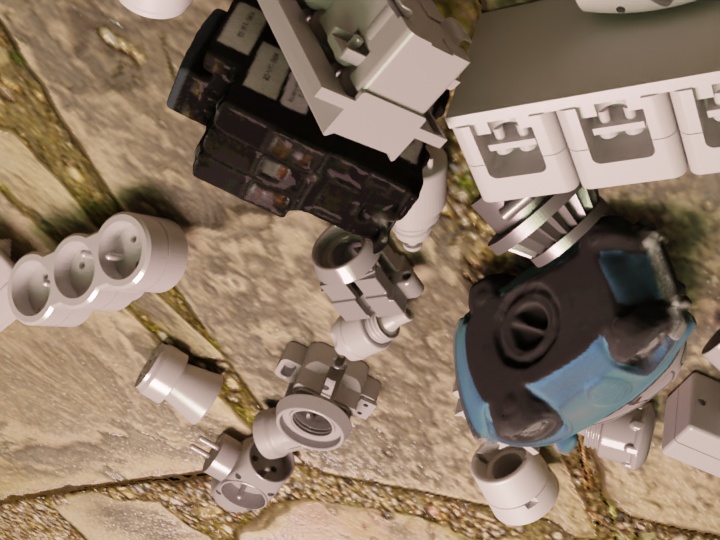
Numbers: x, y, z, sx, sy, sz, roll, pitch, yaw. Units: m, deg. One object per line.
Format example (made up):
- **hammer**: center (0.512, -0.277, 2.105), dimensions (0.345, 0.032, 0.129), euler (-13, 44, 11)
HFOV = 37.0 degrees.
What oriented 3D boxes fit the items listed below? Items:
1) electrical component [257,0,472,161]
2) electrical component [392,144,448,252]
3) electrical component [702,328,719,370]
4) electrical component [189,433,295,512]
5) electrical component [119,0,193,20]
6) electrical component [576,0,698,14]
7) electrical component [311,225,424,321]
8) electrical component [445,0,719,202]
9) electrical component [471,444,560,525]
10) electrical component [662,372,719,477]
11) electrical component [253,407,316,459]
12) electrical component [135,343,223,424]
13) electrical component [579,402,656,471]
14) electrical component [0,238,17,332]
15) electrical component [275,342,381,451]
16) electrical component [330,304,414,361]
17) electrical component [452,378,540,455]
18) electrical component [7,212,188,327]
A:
- **electrical component**: center (-0.002, -0.119, 0.496), dimensions (0.079, 0.121, 0.063), euler (15, 129, -43)
- **electrical component**: center (0.031, -0.042, 0.634), dimensions (0.040, 0.040, 0.078), euler (10, 138, 12)
- **electrical component**: center (0.259, 0.048, 0.633), dimensions (0.077, 0.043, 0.079), euler (43, 108, 7)
- **electrical component**: center (-0.107, 0.164, 0.912), dimensions (0.079, 0.044, 0.077), euler (32, 138, -13)
- **electrical component**: center (-0.102, -0.163, 0.552), dimensions (0.045, 0.045, 0.055), euler (24, 139, -4)
- **electrical component**: center (0.127, -0.157, 0.468), dimensions (0.077, 0.043, 0.079), euler (-6, 133, 27)
- **electrical component**: center (0.000, 0.000, 0.690), dimensions (0.066, 0.048, 0.055), euler (-8, 139, 29)
- **electrical component**: center (0.128, -0.086, 0.510), dimensions (0.150, 0.089, 0.061), euler (-6, 133, 27)
- **electrical component**: center (0.115, 0.155, 0.806), dimensions (0.055, 0.055, 0.047), euler (-12, 126, 32)
- **electrical component**: center (0.252, 0.098, 0.694), dimensions (0.083, 0.047, 0.075), euler (23, 139, -3)
- **electrical component**: center (-0.056, 0.127, 0.855), dimensions (0.046, 0.040, 0.040), euler (-17, 128, 27)
- **electrical component**: center (-0.142, 0.088, 0.843), dimensions (0.055, 0.045, 0.045), euler (34, 137, -15)
- **electrical component**: center (0.170, 0.108, 0.742), dimensions (0.062, 0.048, 0.048), euler (13, 139, 18)
- **electrical component**: center (-0.286, 0.018, 0.791), dimensions (0.062, 0.096, 0.061), euler (18, 150, 51)
- **electrical component**: center (-0.029, 0.096, 0.796), dimensions (0.078, 0.057, 0.058), euler (26, 139, -6)
- **electrical component**: center (0.011, 0.039, 0.736), dimensions (0.061, 0.035, 0.035), euler (-26, 122, 37)
- **electrical component**: center (0.106, 0.085, 0.743), dimensions (0.081, 0.042, 0.064), euler (37, 133, -20)
- **electrical component**: center (-0.174, 0.003, 0.757), dimensions (0.138, 0.052, 0.074), euler (-20, 166, 29)
